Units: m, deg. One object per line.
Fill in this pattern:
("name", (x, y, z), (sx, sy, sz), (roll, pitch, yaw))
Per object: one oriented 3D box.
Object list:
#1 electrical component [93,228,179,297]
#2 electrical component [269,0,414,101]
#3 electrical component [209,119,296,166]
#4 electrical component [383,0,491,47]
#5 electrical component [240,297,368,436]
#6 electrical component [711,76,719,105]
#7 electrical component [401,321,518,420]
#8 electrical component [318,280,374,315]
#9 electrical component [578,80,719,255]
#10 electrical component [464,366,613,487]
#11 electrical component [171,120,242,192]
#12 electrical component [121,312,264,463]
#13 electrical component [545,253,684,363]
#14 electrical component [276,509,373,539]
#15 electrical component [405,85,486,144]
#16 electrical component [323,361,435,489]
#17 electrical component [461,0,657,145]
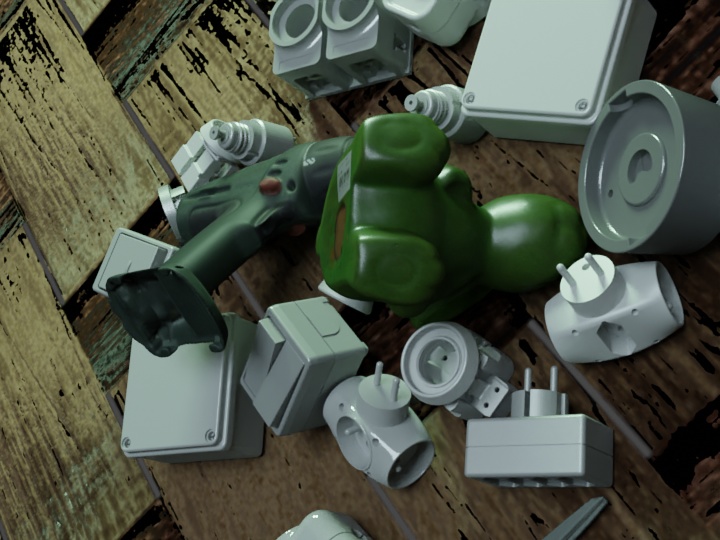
("electrical component", (-0.188, 0.004, 0.939), (0.096, 0.061, 0.061), (18, 85, 39))
("electrical component", (-0.012, -0.249, 0.907), (0.105, 0.060, 0.186), (-8, 69, 33))
("electrical component", (-0.091, -0.107, 0.905), (0.040, 0.078, 0.040), (-10, 76, 45))
("electrical component", (0.070, -0.227, 0.841), (0.054, 0.059, 0.095), (34, 94, 39))
("electrical component", (-0.048, 0.076, 0.795), (0.061, 0.061, 0.096), (50, 132, 33))
("electrical component", (0.244, -0.098, 0.678), (0.043, 0.043, 0.062), (-35, 55, 20))
("electrical component", (0.065, 0.068, 0.737), (0.078, 0.057, 0.058), (39, 97, 38))
("electrical component", (0.000, 0.000, 0.817), (0.045, 0.045, 0.055), (27, 90, 39))
("electrical component", (0.193, -0.060, 0.676), (0.108, 0.060, 0.108), (-172, 90, -69))
("electrical component", (0.116, 0.099, 0.696), (0.083, 0.047, 0.075), (-8, 67, 34))
("electrical component", (-0.129, -0.098, 0.946), (0.055, 0.048, 0.066), (-49, 52, 21))
("electrical component", (-0.132, 0.097, 0.868), (0.109, 0.056, 0.108), (-10, 67, 33))
("electrical component", (0.153, 0.017, 0.680), (0.077, 0.079, 0.043), (-23, 40, 27))
("electrical component", (-0.032, 0.218, 0.753), (0.059, 0.054, 0.095), (40, 98, 38))
("electrical component", (0.063, -0.118, 0.798), (0.040, 0.078, 0.040), (-4, 85, 42))
("electrical component", (0.015, 0.100, 0.755), (0.077, 0.044, 0.079), (41, 137, 38))
("electrical component", (0.140, -0.149, 0.763), (0.109, 0.056, 0.108), (11, 80, 38))
